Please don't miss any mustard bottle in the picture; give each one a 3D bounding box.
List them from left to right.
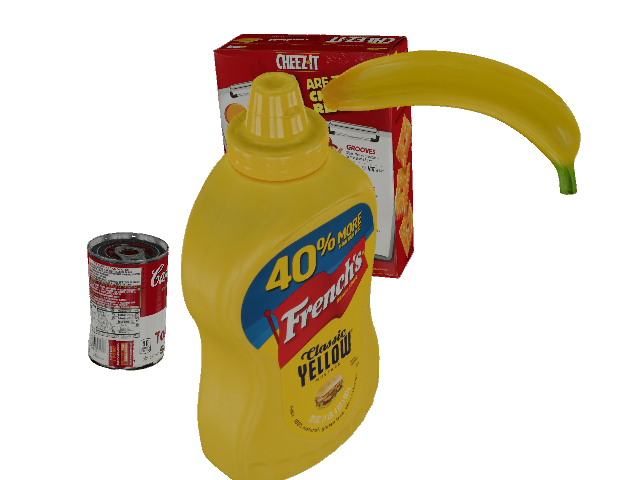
[{"bbox_3d":[-0.015,0.015,0.466,0.096,0.192,0.058,-31,46,-32],"label":"mustard bottle"}]

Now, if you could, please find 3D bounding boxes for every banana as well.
[{"bbox_3d":[0.101,-0.093,0.728,0.197,0.069,0.037,19,-1,-11],"label":"banana"}]

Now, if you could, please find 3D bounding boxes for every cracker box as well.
[{"bbox_3d":[-0.001,-0.079,0.981,0.164,0.214,0.072,5,26,18],"label":"cracker box"}]

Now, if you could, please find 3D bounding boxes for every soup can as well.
[{"bbox_3d":[-0.166,0.052,0.914,0.068,0.102,0.068,4,20,-2],"label":"soup can"}]
